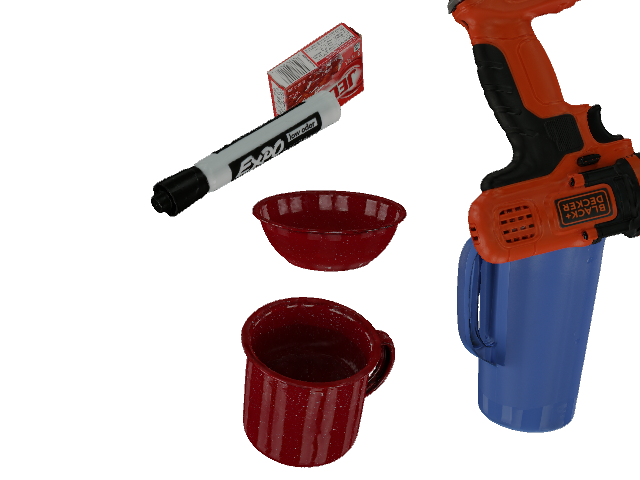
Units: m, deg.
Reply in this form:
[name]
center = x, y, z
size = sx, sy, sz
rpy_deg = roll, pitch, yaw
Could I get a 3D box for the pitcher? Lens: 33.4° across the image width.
[pitcher]
center = 0.225, 0.083, 1.160
size = 0.149, 0.243, 0.145
rpy_deg = 6, 19, 11

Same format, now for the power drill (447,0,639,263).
[power drill]
center = 0.168, -0.091, 0.675
size = 0.184, 0.187, 0.057
rpy_deg = -14, -1, -4

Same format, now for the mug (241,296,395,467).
[mug]
center = 0.000, 0.095, 0.729
size = 0.117, 0.081, 0.093
rpy_deg = -16, 40, -30

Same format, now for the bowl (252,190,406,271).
[bowl]
center = 0.009, -0.007, 1.119
size = 0.162, 0.055, 0.162
rpy_deg = 1, 17, 0

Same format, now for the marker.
[marker]
center = -0.038, -0.046, 0.554
size = 0.120, 0.020, 0.020
rpy_deg = -33, 19, -31

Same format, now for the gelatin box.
[gelatin box]
center = -0.002, -0.141, 0.948
size = 0.089, 0.030, 0.073
rpy_deg = -36, -27, -17
